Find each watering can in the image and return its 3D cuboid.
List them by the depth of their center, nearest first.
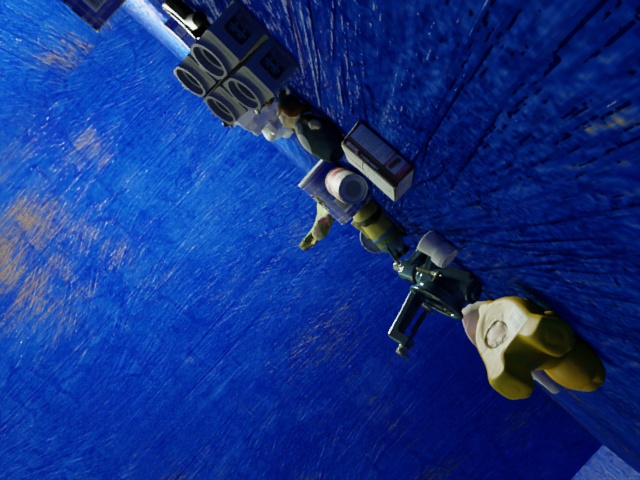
[{"bbox_3d":[0.396,0.215,1.179,0.221,0.104,0.353,42,-178,-34],"label":"watering can"}]

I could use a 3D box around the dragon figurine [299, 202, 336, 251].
[{"bbox_3d":[0.005,-0.079,1.561,0.122,0.243,0.411,38,180,-7],"label":"dragon figurine"}]

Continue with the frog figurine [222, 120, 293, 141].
[{"bbox_3d":[-0.135,-0.296,1.201,0.159,0.124,0.136,7,172,-1],"label":"frog figurine"}]
